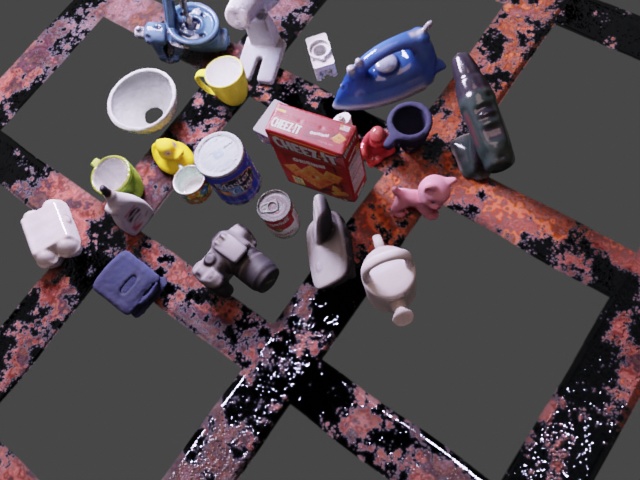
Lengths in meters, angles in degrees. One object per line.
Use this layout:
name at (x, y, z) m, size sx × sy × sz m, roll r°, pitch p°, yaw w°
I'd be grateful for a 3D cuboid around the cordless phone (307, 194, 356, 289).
cordless phone at (0.010, 0.004, 1.084) m, size 0.094 × 0.185 × 0.147 m, roll -13°, pitch 68°, yaw 5°

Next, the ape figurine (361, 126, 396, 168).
ape figurine at (0.119, -0.204, 1.193) m, size 0.077 × 0.092 × 0.076 m, roll 4°, pitch 71°, yaw 12°

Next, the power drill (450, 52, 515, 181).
power drill at (0.301, -0.215, 1.103) m, size 0.075 × 0.209 × 0.229 m, roll -19°, pitch 68°, yaw 3°

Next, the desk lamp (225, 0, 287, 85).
desk lamp at (-0.141, -0.496, 1.279) m, size 0.117 × 0.214 × 0.203 m, roll 10°, pitch 72°, yaw 13°

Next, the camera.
camera at (-0.162, 0.054, 1.141) m, size 0.136 × 0.101 × 0.143 m, roll 36°, pitch 79°, yaw 20°

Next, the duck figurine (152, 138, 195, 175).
duck figurine at (-0.335, -0.197, 1.271) m, size 0.104 × 0.086 × 0.077 m, roll 26°, pitch 76°, yaw 18°

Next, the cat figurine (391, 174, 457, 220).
cat figurine at (0.201, -0.091, 1.123) m, size 0.127 × 0.118 × 0.067 m, roll 3°, pitch 70°, yaw 11°

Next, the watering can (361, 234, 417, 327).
watering can at (0.128, 0.068, 1.036) m, size 0.101 × 0.194 × 0.172 m, roll -38°, pitch 68°, yaw -5°

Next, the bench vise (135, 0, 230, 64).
bench vise at (-0.331, -0.493, 1.308) m, size 0.207 × 0.220 × 0.121 m, roll -21°, pitch 68°, yaw 2°

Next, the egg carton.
egg carton at (-0.585, -0.014, 1.255) m, size 0.107 × 0.069 × 0.150 m, roll -31°, pitch 68°, yaw -2°

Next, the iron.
iron at (0.136, -0.373, 1.226) m, size 0.258 × 0.141 × 0.118 m, roll -26°, pitch 68°, yaw 0°

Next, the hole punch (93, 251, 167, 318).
hole punch at (-0.386, 0.090, 1.171) m, size 0.101 × 0.091 × 0.109 m, roll 34°, pitch 79°, yaw 19°

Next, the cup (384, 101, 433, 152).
cup at (0.178, -0.215, 1.186) m, size 0.091 × 0.095 × 0.118 m, roll 41°, pitch 81°, yaw 21°

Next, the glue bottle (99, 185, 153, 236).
glue bottle at (-0.411, -0.071, 1.190) m, size 0.037 × 0.173 × 0.078 m, roll 26°, pitch 76°, yaw 18°

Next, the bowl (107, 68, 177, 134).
bowl at (-0.400, -0.309, 1.330) m, size 0.167 × 0.075 × 0.167 m, roll -3°, pitch 69°, yaw 9°
